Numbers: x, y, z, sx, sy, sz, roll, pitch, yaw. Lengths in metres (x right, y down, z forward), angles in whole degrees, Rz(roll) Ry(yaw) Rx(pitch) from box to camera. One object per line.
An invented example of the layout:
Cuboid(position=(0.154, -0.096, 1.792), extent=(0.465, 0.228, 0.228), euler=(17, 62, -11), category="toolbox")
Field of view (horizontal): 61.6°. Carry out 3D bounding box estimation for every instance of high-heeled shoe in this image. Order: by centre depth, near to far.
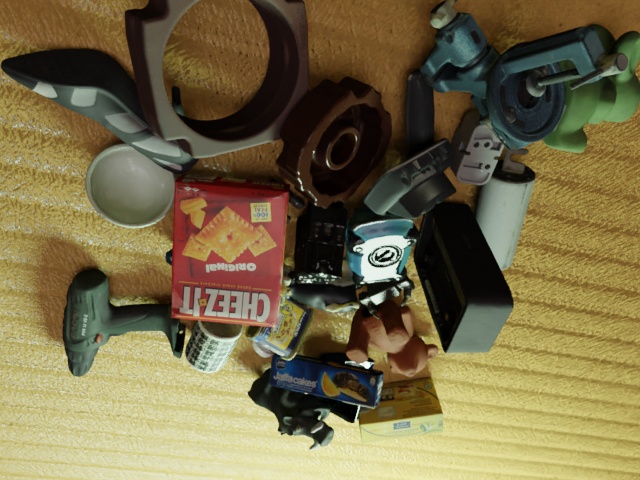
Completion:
Cuboid(position=(-0.283, -0.165, 0.722), extent=(0.249, 0.086, 0.145), euler=(11, 139, -5), category="high-heeled shoe")

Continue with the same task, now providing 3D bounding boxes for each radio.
Cuboid(position=(0.211, 0.055, 0.830), extent=(0.073, 0.230, 0.131), euler=(3, 130, -7), category="radio")

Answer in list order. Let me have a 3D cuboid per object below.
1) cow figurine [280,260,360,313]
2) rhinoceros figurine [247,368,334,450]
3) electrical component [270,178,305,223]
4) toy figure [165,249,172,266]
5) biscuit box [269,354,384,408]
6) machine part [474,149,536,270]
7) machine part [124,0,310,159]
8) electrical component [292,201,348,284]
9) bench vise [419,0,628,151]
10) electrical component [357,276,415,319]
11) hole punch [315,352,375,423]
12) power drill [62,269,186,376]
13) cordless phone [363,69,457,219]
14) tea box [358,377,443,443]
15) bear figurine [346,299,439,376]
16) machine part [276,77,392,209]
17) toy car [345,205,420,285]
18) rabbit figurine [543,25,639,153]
Cuboid(position=(-0.018, 0.080, 0.903), extent=(0.167, 0.098, 0.068), euler=(6, 131, -11), category="cow figurine")
Cuboid(position=(-0.051, 0.318, 1.025), extent=(0.191, 0.112, 0.073), euler=(28, 127, 25), category="rhinoceros figurine")
Cuboid(position=(-0.075, -0.064, 0.839), extent=(0.094, 0.021, 0.063), euler=(33, 116, -25), category="electrical component")
Cuboid(position=(-0.171, 0.031, 0.875), extent=(0.155, 0.064, 0.057), euler=(4, 162, -4), category="toy figure")
Cuboid(position=(0.010, 0.252, 0.980), extent=(0.203, 0.062, 0.059), euler=(8, 86, 14), category="biscuit box")
Cuboid(position=(0.287, -0.037, 0.863), extent=(0.079, 0.079, 0.242), euler=(-3, 126, -4), category="machine part")
Cuboid(position=(-0.118, -0.213, 0.647), extent=(0.201, 0.087, 0.201), euler=(-20, 126, -25), category="machine part")
Cuboid(position=(-0.002, -0.002, 0.823), extent=(0.058, 0.134, 0.115), euler=(8, 167, -15), category="electrical component")
Cuboid(position=(0.237, -0.205, 0.635), extent=(0.129, 0.241, 0.223), euler=(-38, 110, -17), category="bench vise")
Cuboid(position=(0.111, 0.086, 0.931), extent=(0.102, 0.078, 0.045), euler=(-30, 125, 15), category="electrical component")
Cuboid(position=(0.044, 0.281, 1.070), extent=(0.116, 0.092, 0.142), euler=(22, 129, 17), category="hole punch")
Cuboid(position=(-0.342, 0.157, 0.942), extent=(0.207, 0.086, 0.231), euler=(8, 122, -2), category="power drill")
Cuboid(position=(0.125, -0.135, 0.747), extent=(0.146, 0.089, 0.184), euler=(-31, 125, -36), category="cordless phone")
Cuboid(position=(0.162, 0.352, 1.116), extent=(0.170, 0.098, 0.068), euler=(-6, 126, 1), category="tea box")
Cuboid(position=(0.139, 0.201, 0.989), extent=(0.120, 0.132, 0.195), euler=(-26, 118, 18), category="bear figurine")
Cuboid(position=(0.020, -0.131, 0.727), extent=(0.179, 0.056, 0.179), euler=(-33, 144, -29), category="machine part")
Cuboid(position=(0.091, -0.004, 0.849), extent=(0.109, 0.103, 0.161), euler=(-7, 141, -2), category="toy car")
Cuboid(position=(0.373, -0.212, 0.746), extent=(0.170, 0.121, 0.158), euler=(-7, 121, -24), category="rabbit figurine")
